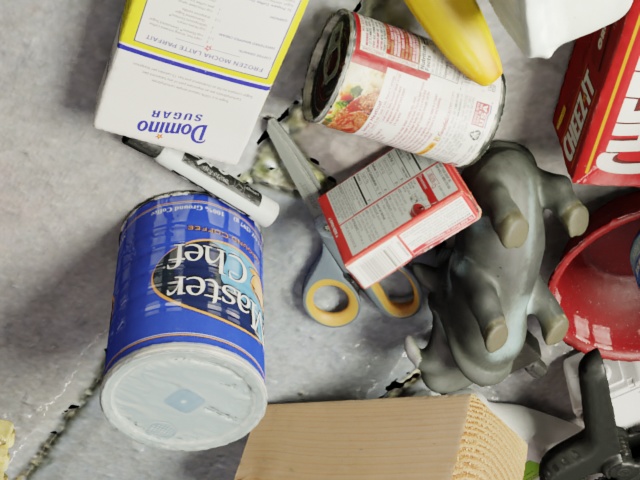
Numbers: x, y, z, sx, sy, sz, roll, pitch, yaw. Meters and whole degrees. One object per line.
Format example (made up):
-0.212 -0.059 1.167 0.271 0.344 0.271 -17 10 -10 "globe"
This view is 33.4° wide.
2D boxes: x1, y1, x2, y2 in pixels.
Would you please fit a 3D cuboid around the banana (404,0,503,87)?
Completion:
0.046 -0.164 0.551 0.037 0.070 0.197 -31 133 -2 "banana"

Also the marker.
-0.078 -0.044 0.694 0.121 0.020 0.020 31 125 -29 "marker"

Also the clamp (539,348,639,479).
0.221 0.157 0.810 0.164 0.036 0.210 19 132 -19 "clamp"

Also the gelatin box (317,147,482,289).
0.049 -0.021 0.676 0.089 0.073 0.030 -33 130 9 "gelatin box"

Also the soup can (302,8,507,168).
0.049 -0.087 0.626 0.102 0.068 0.069 15 132 -19 "soup can"

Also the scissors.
-0.005 0.001 0.745 0.096 0.016 0.201 -29 126 26 "scissors"

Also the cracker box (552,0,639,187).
0.262 -0.106 0.618 0.213 0.072 0.164 1 135 -4 "cracker box"

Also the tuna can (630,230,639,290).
0.243 0.013 0.680 0.086 0.034 0.086 -2 135 -2 "tuna can"

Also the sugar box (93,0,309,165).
-0.061 -0.127 0.597 0.093 0.048 0.176 15 135 -17 "sugar box"

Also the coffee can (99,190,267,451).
-0.087 0.051 0.702 0.103 0.140 0.103 -2 135 -2 "coffee can"

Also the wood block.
0.042 0.182 0.823 0.207 0.090 0.090 -11 139 39 "wood block"

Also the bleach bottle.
0.182 0.184 0.906 0.250 0.068 0.103 30 125 -26 "bleach bottle"

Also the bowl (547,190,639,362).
0.233 0.015 0.747 0.162 0.055 0.162 -2 135 -2 "bowl"
